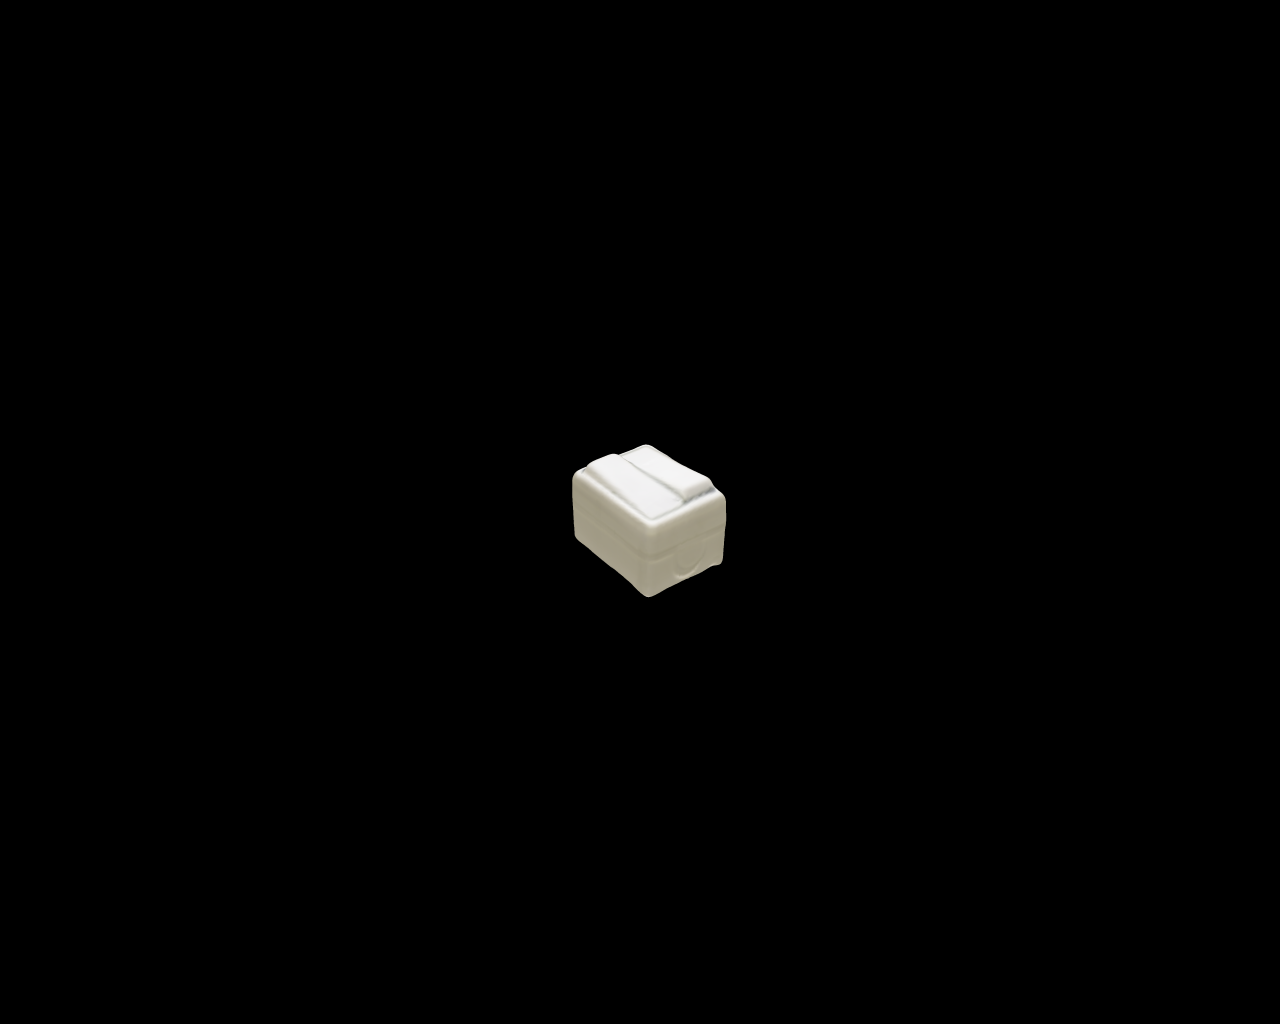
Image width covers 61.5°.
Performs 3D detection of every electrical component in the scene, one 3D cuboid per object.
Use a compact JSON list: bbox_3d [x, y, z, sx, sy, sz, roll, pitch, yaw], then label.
[{"bbox_3d":[0.001,-0.003,0.650,0.062,0.061,0.096,-22,40,-30],"label":"electrical component"}]
